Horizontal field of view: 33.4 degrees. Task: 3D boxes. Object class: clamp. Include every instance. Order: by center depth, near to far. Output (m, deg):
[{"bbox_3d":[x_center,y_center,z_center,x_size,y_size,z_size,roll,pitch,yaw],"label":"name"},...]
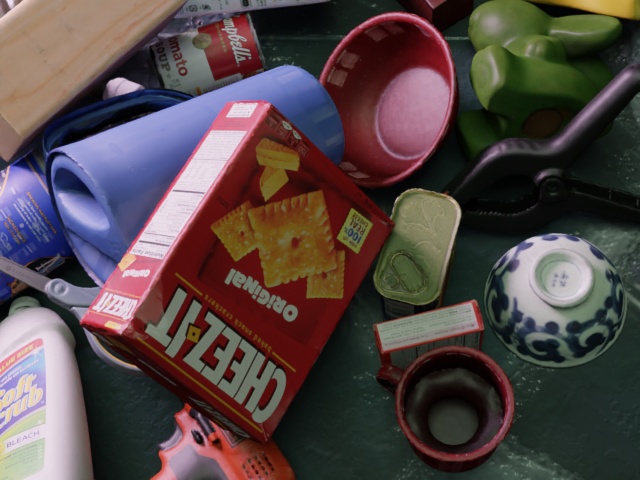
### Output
[{"bbox_3d":[0.209,-0.048,0.931,0.210,0.164,0.036,-21,30,19],"label":"clamp"}]

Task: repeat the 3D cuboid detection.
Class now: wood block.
[{"bbox_3d":[-0.223,-0.175,0.940,0.090,0.091,0.205,48,66,-11],"label":"wood block"}]

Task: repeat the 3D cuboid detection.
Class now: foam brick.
[{"bbox_3d":[0.109,-0.250,1.050,0.053,0.051,0.078,-33,67,-9],"label":"foam brick"}]

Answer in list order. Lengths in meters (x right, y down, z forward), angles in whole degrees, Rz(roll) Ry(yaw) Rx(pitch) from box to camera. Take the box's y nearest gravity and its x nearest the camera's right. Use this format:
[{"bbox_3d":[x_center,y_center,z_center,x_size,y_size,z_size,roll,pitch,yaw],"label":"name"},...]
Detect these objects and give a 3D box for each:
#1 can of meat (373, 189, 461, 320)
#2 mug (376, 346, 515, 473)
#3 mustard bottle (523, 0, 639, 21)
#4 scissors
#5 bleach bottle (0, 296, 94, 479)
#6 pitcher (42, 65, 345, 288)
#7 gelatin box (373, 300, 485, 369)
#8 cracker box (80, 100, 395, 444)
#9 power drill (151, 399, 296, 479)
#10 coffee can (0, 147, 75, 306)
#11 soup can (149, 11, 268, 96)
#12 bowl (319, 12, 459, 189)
[{"bbox_3d":[0.085,0.021,0.918,0.057,0.084,0.102,13,69,12],"label":"can of meat"},{"bbox_3d":[0.098,0.137,0.868,0.117,0.081,0.093,25,72,16],"label":"mug"},{"bbox_3d":[0.228,-0.259,1.022,0.192,0.058,0.096,17,46,27],"label":"mustard bottle"},{"bbox_3d":[-0.204,0.036,0.913,0.202,0.016,0.096,39,56,7],"label":"scissors"},{"bbox_3d":[-0.245,0.143,0.882,0.102,0.068,0.251,-28,41,5],"label":"bleach bottle"},{"bbox_3d":[-0.107,-0.067,0.915,0.242,0.145,0.149,-29,108,-29],"label":"pitcher"},{"bbox_3d":[0.092,0.083,0.896,0.089,0.073,0.030,-14,66,0],"label":"gelatin box"},{"bbox_3d":[-0.055,0.024,0.828,0.072,0.164,0.213,6,59,52],"label":"cracker box"},{"bbox_3d":[-0.138,0.181,0.890,0.187,0.057,0.185,-35,60,-7],"label":"power drill"},{"bbox_3d":[-0.285,-0.003,0.962,0.140,0.103,0.103,-35,67,-8],"label":"coffee can"},{"bbox_3d":[-0.107,-0.174,1.034,0.102,0.068,0.068,-18,66,0],"label":"soup can"},{"bbox_3d":[0.070,-0.122,0.974,0.162,0.055,0.162,-8,77,39],"label":"bowl"}]
